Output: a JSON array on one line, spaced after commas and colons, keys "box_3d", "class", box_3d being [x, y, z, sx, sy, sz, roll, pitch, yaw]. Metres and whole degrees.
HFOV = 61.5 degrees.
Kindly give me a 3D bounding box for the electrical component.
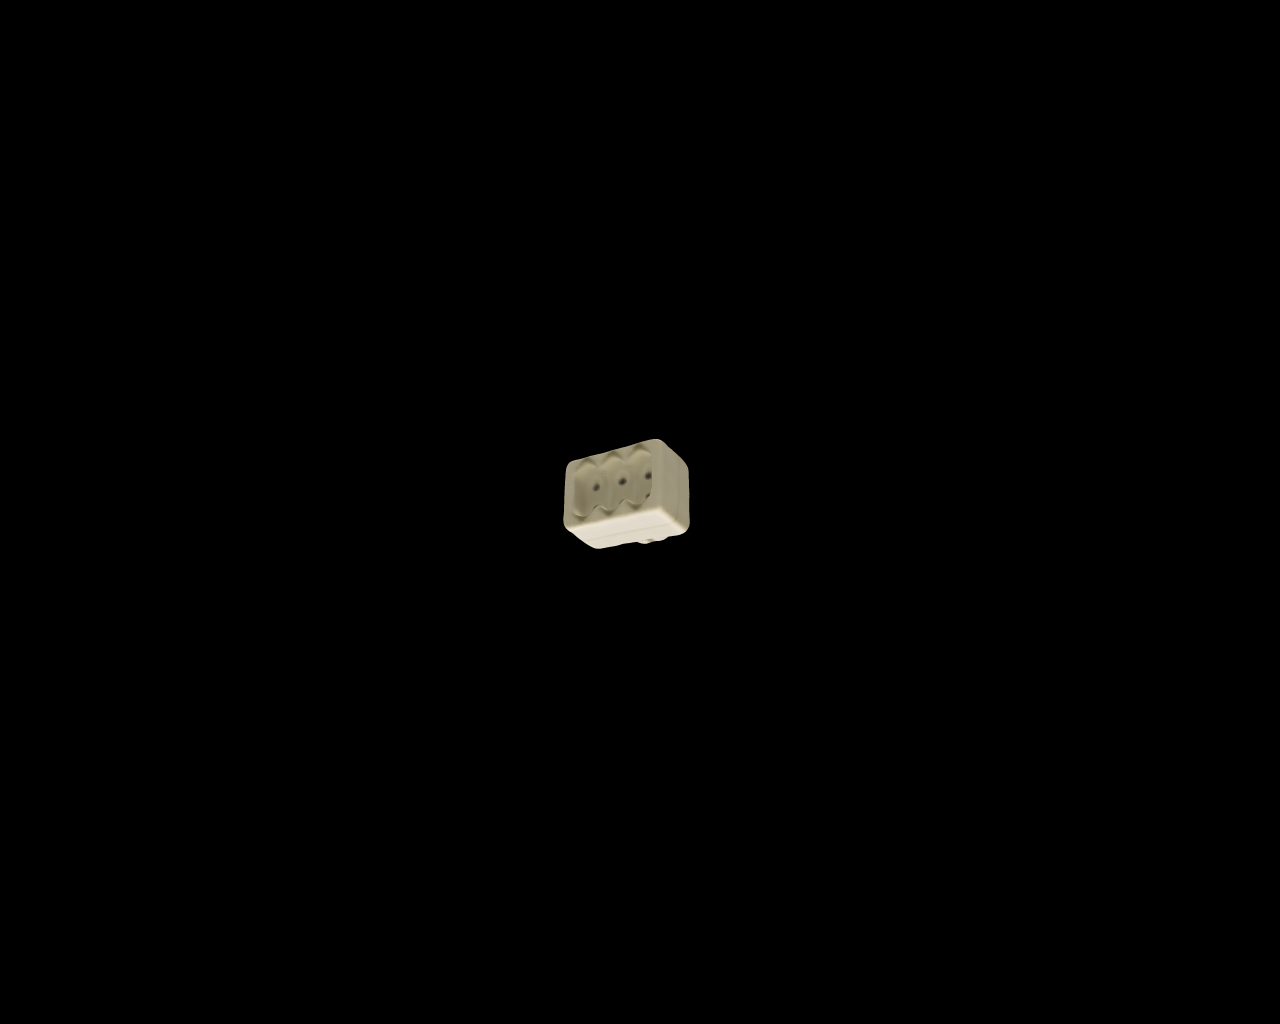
[{"box_3d": [0.001, -0.003, 0.650, 0.065, 0.047, 0.076, -12, -27, 25], "class": "electrical component"}]
